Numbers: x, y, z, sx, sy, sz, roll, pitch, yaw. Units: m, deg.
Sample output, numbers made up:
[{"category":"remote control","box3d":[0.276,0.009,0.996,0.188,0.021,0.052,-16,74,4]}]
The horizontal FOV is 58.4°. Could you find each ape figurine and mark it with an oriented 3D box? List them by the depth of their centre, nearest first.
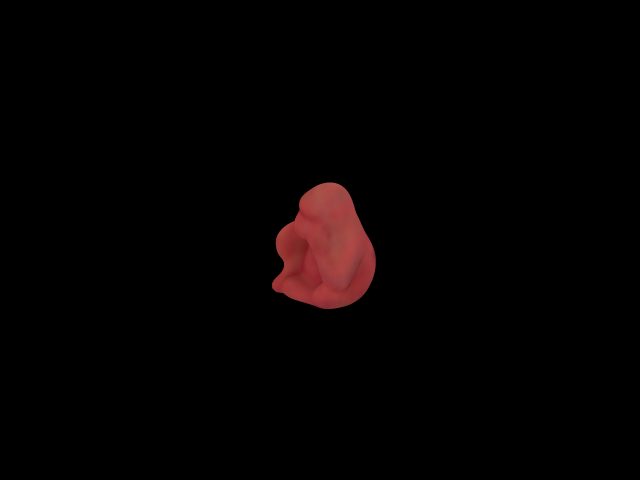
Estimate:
[{"category":"ape figurine","box3d":[0.004,0.001,0.400,0.076,0.092,0.077,-8,35,-11]}]
